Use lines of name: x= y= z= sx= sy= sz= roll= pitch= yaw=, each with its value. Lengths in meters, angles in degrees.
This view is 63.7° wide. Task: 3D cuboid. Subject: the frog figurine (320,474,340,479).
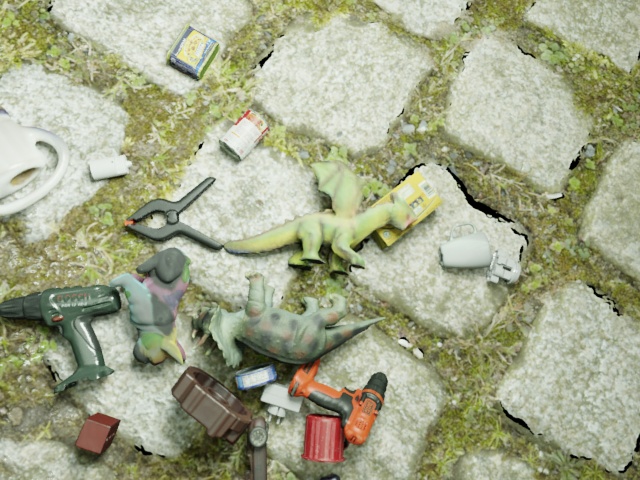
frog figurine: x=0.005 y=0.540 z=1.001 sx=0.137 sy=0.123 sz=0.158 roll=1 pitch=-7 yaw=-7

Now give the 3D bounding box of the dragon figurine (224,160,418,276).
dragon figurine: x=0.003 y=-0.056 z=1.120 sx=0.411 sy=0.245 sz=0.121 roll=10 pitch=-12 yaw=9

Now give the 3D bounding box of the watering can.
watering can: x=-0.698 y=-0.134 z=1.047 sx=0.352 sy=0.225 sz=0.102 roll=-39 pitch=-3 yaw=-21
